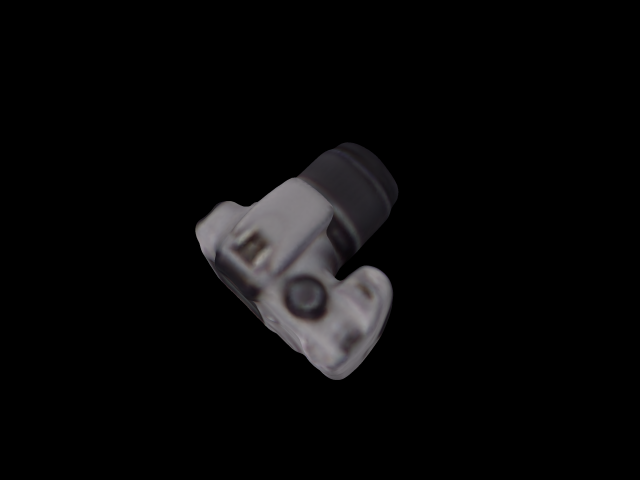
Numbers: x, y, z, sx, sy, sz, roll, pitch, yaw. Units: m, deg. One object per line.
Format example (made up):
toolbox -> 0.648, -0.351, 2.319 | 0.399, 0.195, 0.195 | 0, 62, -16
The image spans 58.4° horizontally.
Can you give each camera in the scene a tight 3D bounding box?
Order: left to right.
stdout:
camera -> 0.004, 0.001, 0.400 | 0.143, 0.101, 0.137 | 41, 75, 14
